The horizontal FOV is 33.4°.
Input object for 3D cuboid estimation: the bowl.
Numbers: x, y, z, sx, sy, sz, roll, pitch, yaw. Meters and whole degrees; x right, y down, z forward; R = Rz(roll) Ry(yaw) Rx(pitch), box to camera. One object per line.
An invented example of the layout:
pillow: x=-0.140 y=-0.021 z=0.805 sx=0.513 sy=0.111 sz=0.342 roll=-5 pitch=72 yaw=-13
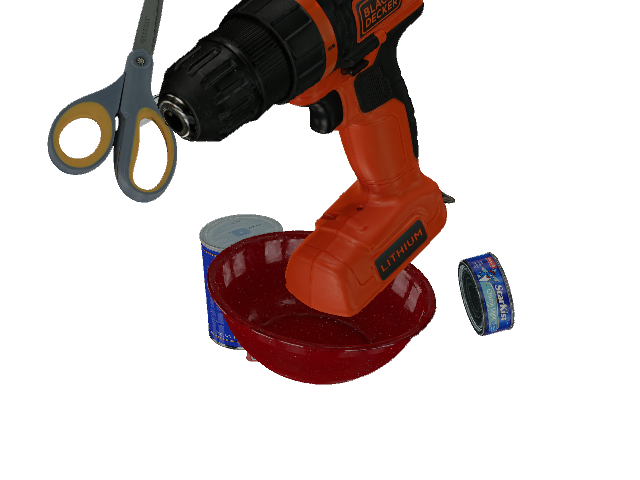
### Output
bowl: x=-0.001 y=0.053 z=0.756 sx=0.162 sy=0.055 sz=0.162 roll=5 pitch=28 yaw=-3

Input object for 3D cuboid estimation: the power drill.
power drill: x=0.005 y=-0.052 z=0.545 sx=0.057 sy=0.187 sz=0.184 roll=25 pitch=52 yaw=34

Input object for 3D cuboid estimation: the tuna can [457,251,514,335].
tuna can: x=0.176 y=0.058 z=1.139 sx=0.033 sy=0.086 sz=0.086 roll=-14 pitch=1 yaw=-6

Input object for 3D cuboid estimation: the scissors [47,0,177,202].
scissors: x=-0.147 y=-0.118 z=0.754 sx=0.096 sy=0.202 sz=0.016 roll=-1 pitch=-25 yaw=-20

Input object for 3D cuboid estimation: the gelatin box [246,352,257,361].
gelatin box: x=-0.027 y=0.082 z=1.031 sx=0.089 sy=0.073 sz=0.030 roll=4 pitch=15 yaw=10

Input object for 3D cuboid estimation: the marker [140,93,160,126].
marker: x=-0.121 y=-0.135 z=0.966 sx=0.121 sy=0.020 sz=0.020 roll=-33 pitch=18 yaw=-29

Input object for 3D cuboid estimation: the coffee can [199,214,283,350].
coffee can: x=-0.095 y=0.051 z=1.337 sx=0.103 sy=0.140 sz=0.103 roll=-2 pitch=25 yaw=1
